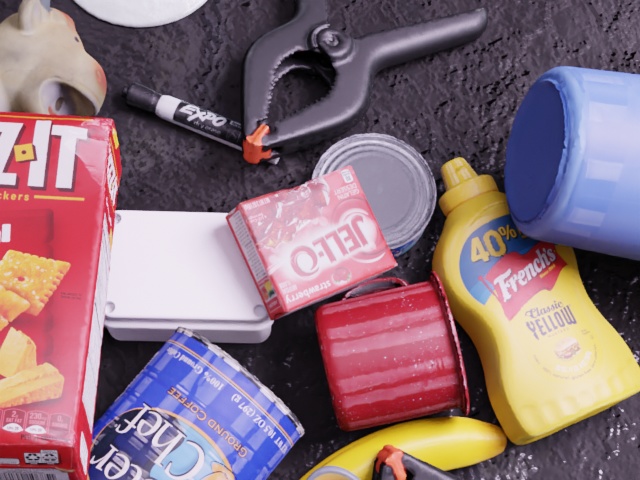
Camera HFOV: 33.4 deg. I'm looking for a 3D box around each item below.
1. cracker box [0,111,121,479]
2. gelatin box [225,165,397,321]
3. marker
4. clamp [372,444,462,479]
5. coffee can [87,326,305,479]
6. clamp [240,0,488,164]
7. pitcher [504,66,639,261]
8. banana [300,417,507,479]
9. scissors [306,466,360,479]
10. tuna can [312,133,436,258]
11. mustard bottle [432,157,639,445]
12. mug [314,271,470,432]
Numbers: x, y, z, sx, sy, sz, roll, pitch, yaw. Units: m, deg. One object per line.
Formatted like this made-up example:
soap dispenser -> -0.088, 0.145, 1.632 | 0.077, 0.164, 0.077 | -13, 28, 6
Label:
cracker box -> -0.205, 0.027, 0.602 | 0.164, 0.072, 0.213 | 3, 59, -6
gelatin box -> -0.004, 0.001, 0.673 | 0.089, 0.030, 0.073 | -20, 83, -29
marker -> -0.084, -0.084, 0.754 | 0.121, 0.020, 0.020 | 22, 72, 4
clamp -> 0.071, 0.209, 0.643 | 0.120, 0.039, 0.171 | -36, 91, -16
coffee can -> -0.092, 0.137, 0.637 | 0.103, 0.103, 0.140 | 38, 73, 9
clamp -> 0.017, -0.132, 0.759 | 0.164, 0.036, 0.209 | 25, 64, 5
pitcher -> 0.249, -0.035, 0.667 | 0.242, 0.149, 0.145 | 8, 66, -12
banana -> 0.027, 0.162, 0.673 | 0.197, 0.037, 0.069 | -37, 98, -12
scissors -> 0.036, 0.211, 0.617 | 0.201, 0.016, 0.096 | 40, 86, -5
tuna can -> 0.035, -0.028, 0.735 | 0.086, 0.034, 0.086 | 1, 72, -3
mustard bottle -> 0.129, 0.031, 0.707 | 0.096, 0.058, 0.192 | -20, 73, -17
mug -> 0.041, 0.066, 0.682 | 0.081, 0.093, 0.117 | -13, 41, 0
